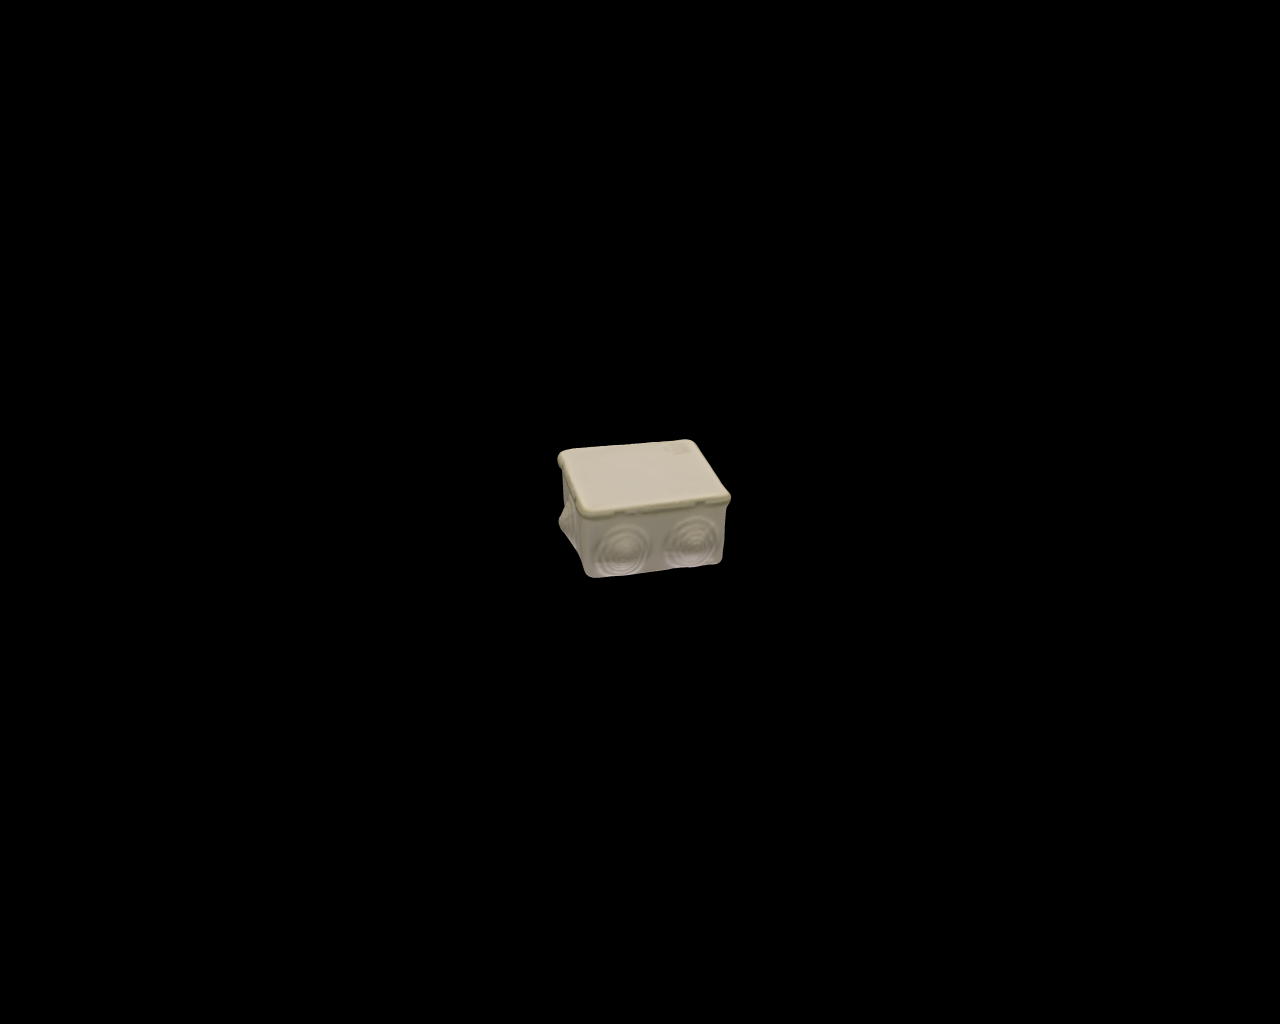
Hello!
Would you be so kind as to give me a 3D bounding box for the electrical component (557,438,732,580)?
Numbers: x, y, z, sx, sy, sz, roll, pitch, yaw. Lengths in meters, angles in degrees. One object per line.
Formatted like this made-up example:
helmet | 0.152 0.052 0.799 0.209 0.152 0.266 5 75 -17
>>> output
electrical component | 0.001 -0.003 0.650 0.100 0.048 0.100 -6 28 -12
